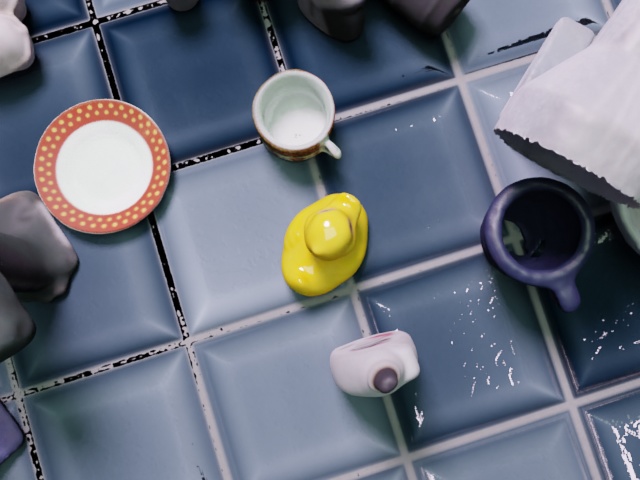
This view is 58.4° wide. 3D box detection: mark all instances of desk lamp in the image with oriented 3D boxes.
[{"bbox_3d":[0.221,-0.122,0.463,0.118,0.213,0.203,30,86,3],"label":"desk lamp"}]

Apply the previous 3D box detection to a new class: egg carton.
[{"bbox_3d":[-0.349,-0.197,0.538,0.150,0.069,0.107,-13,85,-1],"label":"egg carton"}]

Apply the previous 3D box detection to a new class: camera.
[{"bbox_3d":[0.067,-0.248,0.529,0.137,0.101,0.143,42,86,3],"label":"camera"}]

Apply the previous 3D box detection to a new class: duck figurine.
[{"bbox_3d":[0.005,0.002,0.515,0.077,0.086,0.104,33,86,3],"label":"duck figurine"}]

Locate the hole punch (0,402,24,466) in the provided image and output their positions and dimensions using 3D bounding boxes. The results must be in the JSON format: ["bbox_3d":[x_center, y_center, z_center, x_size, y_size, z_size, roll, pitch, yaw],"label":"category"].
[{"bbox_3d":[-0.337,0.180,0.495,0.101,0.091,0.108,-41,86,-3],"label":"hole punch"}]

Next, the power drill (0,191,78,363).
[{"bbox_3d":[-0.287,-0.007,0.453,0.075,0.208,0.229,-35,86,-3],"label":"power drill"}]

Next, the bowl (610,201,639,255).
[{"bbox_3d":[0.338,-0.041,0.527,0.167,0.074,0.167,0,85,0],"label":"bowl"}]

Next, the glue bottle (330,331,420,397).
[{"bbox_3d":[0.047,0.103,0.463,0.078,0.173,0.037,-20,85,-2],"label":"glue bottle"}]

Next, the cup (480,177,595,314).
[{"bbox_3d":[0.187,0.008,0.511,0.091,0.095,0.118,-24,86,-2],"label":"cup"}]
